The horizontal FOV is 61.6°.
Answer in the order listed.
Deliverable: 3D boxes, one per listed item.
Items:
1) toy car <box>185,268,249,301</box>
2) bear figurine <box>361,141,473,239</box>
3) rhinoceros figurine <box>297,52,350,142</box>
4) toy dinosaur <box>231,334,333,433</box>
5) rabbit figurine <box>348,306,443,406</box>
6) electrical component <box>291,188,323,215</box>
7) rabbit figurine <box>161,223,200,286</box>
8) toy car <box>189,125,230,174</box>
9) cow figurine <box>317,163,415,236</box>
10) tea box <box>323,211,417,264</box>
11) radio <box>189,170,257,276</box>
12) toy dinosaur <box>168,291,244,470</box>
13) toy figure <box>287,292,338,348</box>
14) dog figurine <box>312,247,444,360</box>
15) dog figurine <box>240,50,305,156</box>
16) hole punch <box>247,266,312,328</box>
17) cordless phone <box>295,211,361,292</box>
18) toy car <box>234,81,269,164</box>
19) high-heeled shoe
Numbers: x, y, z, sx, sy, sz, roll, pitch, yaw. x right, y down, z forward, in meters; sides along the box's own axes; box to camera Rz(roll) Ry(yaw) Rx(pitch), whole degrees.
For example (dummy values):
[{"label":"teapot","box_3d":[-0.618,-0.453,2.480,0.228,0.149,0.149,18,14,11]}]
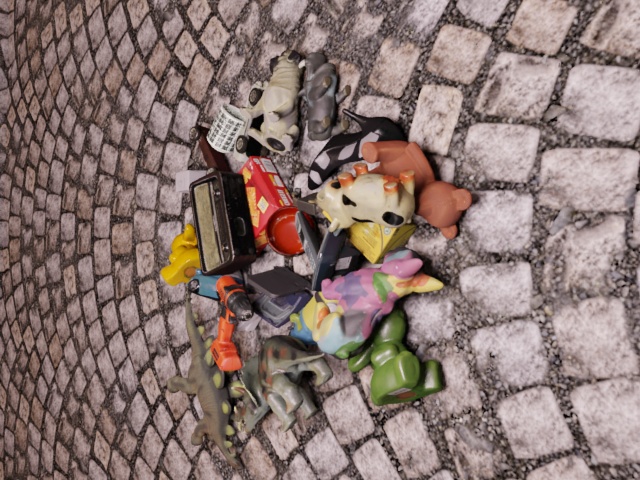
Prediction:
[{"label":"toy car","box_3d":[-0.250,0.101,1.345,0.162,0.109,0.103,4,75,34]},{"label":"bear figurine","box_3d":[0.165,-0.087,0.957,0.196,0.132,0.120,58,151,32]},{"label":"rhinoceros figurine","box_3d":[0.004,-0.306,1.147,0.112,0.073,0.190,-7,86,53]},{"label":"toy dinosaur","box_3d":[-0.081,0.270,1.112,0.192,0.131,0.404,44,137,23]},{"label":"rabbit figurine","box_3d":[0.136,0.212,1.003,0.159,0.121,0.170,-41,45,41]},{"label":"electrical component","box_3d":[-0.013,-0.083,1.141,0.102,0.078,0.045,24,129,44]},{"label":"rabbit figurine","box_3d":[-0.357,0.032,1.438,0.162,0.122,0.173,-64,33,17]},{"label":"toy car","box_3d":[-0.276,-0.211,1.380,0.053,0.089,0.202,-42,64,29]},{"label":"cow figurine","box_3d":[0.076,-0.064,0.939,0.195,0.085,0.127,13,125,39]},{"label":"tea box","box_3d":[0.095,-0.041,1.053,0.170,0.068,0.098,48,120,31]},{"label":"radio","box_3d":[-0.227,-0.039,1.246,0.131,0.073,0.229,-20,78,42]},{"label":"toy dinosaur","box_3d":[-0.284,0.355,1.371,0.198,0.105,0.471,-33,77,29]},{"label":"toy figure","box_3d":[-0.006,0.162,1.133,0.180,0.082,0.089,-46,61,35]},{"label":"dog figurine","box_3d":[0.103,0.106,0.948,0.219,0.108,0.191,-24,36,34]},{"label":"dog figurine","box_3d":[-0.075,-0.309,1.215,0.121,0.172,0.190,20,65,16]},{"label":"hole punch","box_3d":[-0.090,0.124,1.190,0.142,0.116,0.092,24,121,44]},{"label":"cordless phone","box_3d":[-0.003,-0.003,1.071,0.146,0.089,0.184,101,147,-56]},{"label":"toy car","box_3d":[-0.148,-0.276,1.274,0.056,0.073,0.201,38,114,50]},{"label":"high-heeled shoe","box_3d":[0.071,-0.161,1.100,0.145,0.086,0.248,33,137,3]}]
